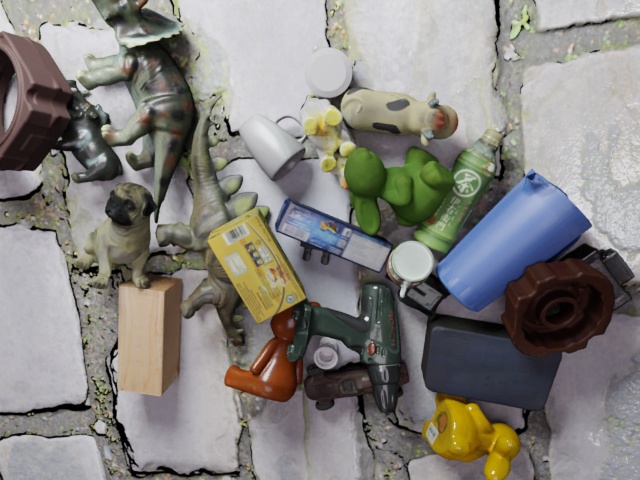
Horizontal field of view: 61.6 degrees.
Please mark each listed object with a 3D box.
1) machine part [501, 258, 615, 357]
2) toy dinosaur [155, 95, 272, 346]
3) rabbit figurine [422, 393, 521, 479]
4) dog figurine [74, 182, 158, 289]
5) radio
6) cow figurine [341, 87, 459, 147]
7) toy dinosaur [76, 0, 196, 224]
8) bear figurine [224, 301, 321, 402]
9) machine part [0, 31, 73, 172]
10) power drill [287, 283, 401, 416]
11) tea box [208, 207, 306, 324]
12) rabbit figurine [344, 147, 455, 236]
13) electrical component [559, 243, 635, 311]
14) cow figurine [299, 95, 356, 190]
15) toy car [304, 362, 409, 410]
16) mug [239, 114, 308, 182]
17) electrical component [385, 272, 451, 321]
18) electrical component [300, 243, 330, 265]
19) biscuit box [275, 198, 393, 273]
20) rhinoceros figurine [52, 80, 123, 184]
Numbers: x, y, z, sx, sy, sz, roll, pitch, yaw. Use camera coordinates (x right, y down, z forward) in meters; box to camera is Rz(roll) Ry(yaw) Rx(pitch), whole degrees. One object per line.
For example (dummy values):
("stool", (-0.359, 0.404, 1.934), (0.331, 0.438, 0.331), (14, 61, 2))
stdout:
("machine part", (0.386, 0.110, 0.878), (0.179, 0.056, 0.179), (-2, 121, -3))
("toy dinosaur", (-0.184, -0.011, 0.973), (0.199, 0.105, 0.470), (-12, 109, 1))
("rabbit figurine", (0.299, 0.358, 0.983), (0.173, 0.162, 0.121), (21, 91, -17))
("dog figurine", (-0.354, -0.029, 0.953), (0.173, 0.121, 0.190), (32, 114, 36))
("radio", (0.305, 0.222, 0.981), (0.230, 0.073, 0.131), (9, 103, 6))
("cow figurine", (0.130, -0.207, 0.883), (0.195, 0.127, 0.085), (11, 105, 6))
("toy dinosaur", (-0.288, -0.247, 0.929), (0.192, 0.131, 0.404), (-21, 107, 5))
("bear figurine", (-0.082, 0.196, 1.006), (0.132, 0.120, 0.196), (-2, 72, 47))
("machine part", (-0.537, -0.235, 0.928), (0.201, 0.087, 0.201), (-43, 69, 20))
("power drill", (0.050, 0.185, 0.944), (0.207, 0.086, 0.232), (8, 78, -13))
("tea box", (-0.105, 0.042, 0.908), (0.098, 0.068, 0.169), (-27, 106, 1))
("rabbit figurine", (0.109, -0.095, 0.907), (0.170, 0.121, 0.159), (17, 124, -22))
("electrical component", (0.471, 0.075, 0.941), (0.134, 0.058, 0.115), (-39, 97, 12))
("cow figurine", (0.019, -0.165, 0.923), (0.068, 0.098, 0.167), (-27, 128, 4))
("toy car", (0.068, 0.271, 1.027), (0.202, 0.053, 0.089), (-10, 97, 9))
("mug", (-0.081, -0.176, 0.938), (0.107, 0.081, 0.109), (44, 99, 3))
("electrical component", (0.174, 0.085, 0.978), (0.119, 0.048, 0.074), (31, 102, 0))
("electrical component", (-0.002, -0.003, 0.992), (0.063, 0.021, 0.094), (10, 101, 4))
("biscuit box", (0.022, -0.009, 0.945), (0.203, 0.063, 0.059), (22, 98, -10))
("rhinoceros figurine", (-0.428, -0.192, 0.972), (0.112, 0.073, 0.190), (-23, 98, 11))
